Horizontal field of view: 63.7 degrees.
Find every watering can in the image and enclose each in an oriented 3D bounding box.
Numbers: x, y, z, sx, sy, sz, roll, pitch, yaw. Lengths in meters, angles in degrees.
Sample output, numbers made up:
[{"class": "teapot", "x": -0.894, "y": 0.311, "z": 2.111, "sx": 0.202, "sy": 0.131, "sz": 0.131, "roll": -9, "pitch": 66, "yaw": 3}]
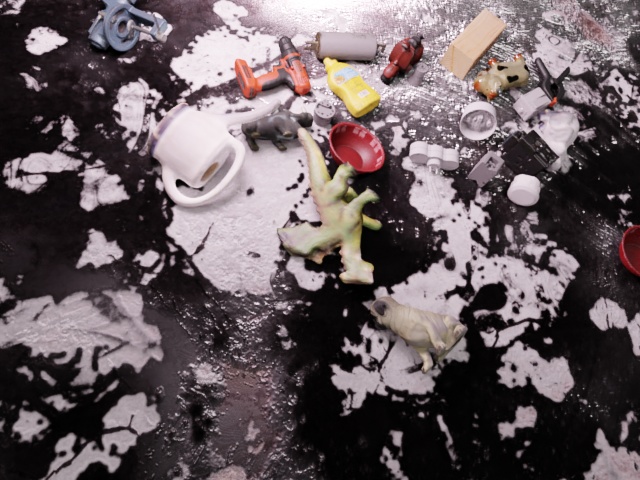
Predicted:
[{"class": "watering can", "x": -0.267, "y": -0.248, "z": 1.239, "sx": 0.224, "sy": 0.103, "sz": 0.349, "roll": 36, "pitch": 85, "yaw": 2}]

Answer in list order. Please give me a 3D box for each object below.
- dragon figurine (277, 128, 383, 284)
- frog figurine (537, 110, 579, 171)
[{"class": "dragon figurine", "x": 0.004, "y": -0.063, "z": 1.245, "sx": 0.245, "sy": 0.120, "sz": 0.413, "roll": -39, "pitch": 79, "yaw": -15}, {"class": "frog figurine", "x": 0.679, "y": -0.280, "z": 1.459, "sx": 0.122, "sy": 0.135, "sz": 0.162, "roll": -5, "pitch": 67, "yaw": 4}]
